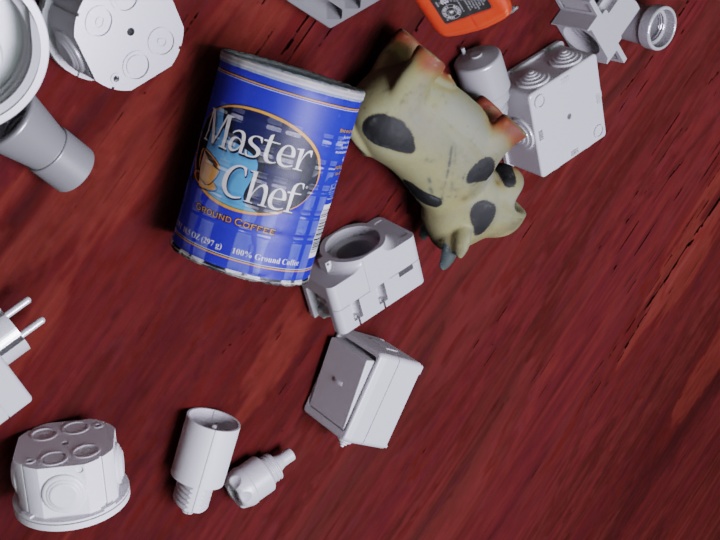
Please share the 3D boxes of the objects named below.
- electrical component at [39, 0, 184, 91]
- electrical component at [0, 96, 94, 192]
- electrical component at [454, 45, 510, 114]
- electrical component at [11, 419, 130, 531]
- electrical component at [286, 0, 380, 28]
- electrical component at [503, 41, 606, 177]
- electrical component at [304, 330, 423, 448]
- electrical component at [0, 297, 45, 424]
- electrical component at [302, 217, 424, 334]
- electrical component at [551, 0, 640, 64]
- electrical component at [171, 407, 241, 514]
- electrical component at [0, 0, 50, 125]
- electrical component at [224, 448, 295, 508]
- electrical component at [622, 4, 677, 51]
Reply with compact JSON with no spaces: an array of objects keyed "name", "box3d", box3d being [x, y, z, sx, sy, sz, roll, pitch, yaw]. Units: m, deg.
[{"name":"electrical component","box3d":[-0.154,-0.154,0.670,0.080,0.051,0.080,-20,124,-33]},{"name":"electrical component","box3d":[-0.200,-0.078,0.678,0.044,0.044,0.065,-54,138,-6]},{"name":"electrical component","box3d":[0.106,-0.150,0.897,0.040,0.040,0.078,-40,130,-19]},{"name":"electrical component","box3d":[-0.204,0.143,0.753,0.080,0.080,0.051,-16,114,-34]},{"name":"electrical component","box3d":[-0.007,-0.226,0.751,0.047,0.083,0.075,23,56,-43]},{"name":"electrical component","box3d":[0.168,-0.141,0.947,0.100,0.048,0.099,-34,128,-23]},{"name":"electrical component","box3d":[-0.003,0.105,0.912,0.061,0.062,0.096,19,97,-43]},{"name":"electrical component","box3d":[-0.241,0.048,0.698,0.076,0.047,0.083,-39,130,-19]},{"name":"electrical component","box3d":[0.000,0.000,0.873,0.089,0.050,0.055,-33,128,-24]},{"name":"electrical component","box3d":[0.210,-0.223,0.948,0.063,0.042,0.081,-54,134,-9]},{"name":"electrical component","box3d":[-0.126,0.154,0.847,0.043,0.043,0.081,7,106,-41]},{"name":"electrical component","box3d":[-0.229,-0.128,0.605,0.108,0.060,0.108,-17,126,-25]},{"name":"electrical component","box3d":[-0.081,0.170,0.897,0.061,0.035,0.035,-32,127,-28]},{"name":"electrical component","box3d":[0.259,-0.225,0.984,0.040,0.046,0.040,-18,120,-33]}]
